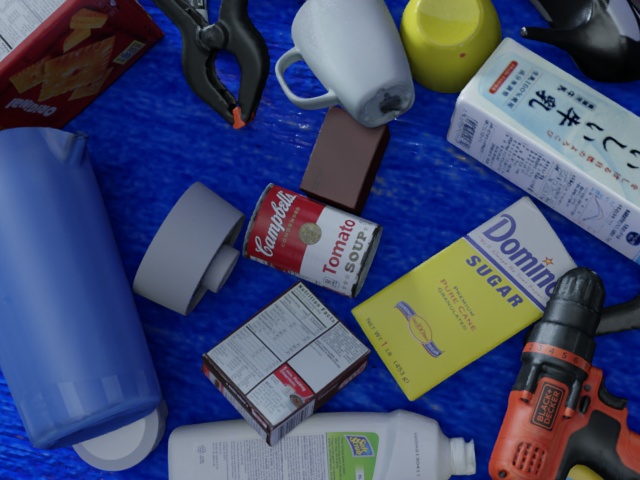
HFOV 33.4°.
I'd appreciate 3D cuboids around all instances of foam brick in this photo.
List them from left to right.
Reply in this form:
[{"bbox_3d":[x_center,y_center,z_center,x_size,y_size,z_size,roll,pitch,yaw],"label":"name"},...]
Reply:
[{"bbox_3d":[0.022,-0.067,0.907,0.053,0.051,0.078,21,89,9],"label":"foam brick"}]

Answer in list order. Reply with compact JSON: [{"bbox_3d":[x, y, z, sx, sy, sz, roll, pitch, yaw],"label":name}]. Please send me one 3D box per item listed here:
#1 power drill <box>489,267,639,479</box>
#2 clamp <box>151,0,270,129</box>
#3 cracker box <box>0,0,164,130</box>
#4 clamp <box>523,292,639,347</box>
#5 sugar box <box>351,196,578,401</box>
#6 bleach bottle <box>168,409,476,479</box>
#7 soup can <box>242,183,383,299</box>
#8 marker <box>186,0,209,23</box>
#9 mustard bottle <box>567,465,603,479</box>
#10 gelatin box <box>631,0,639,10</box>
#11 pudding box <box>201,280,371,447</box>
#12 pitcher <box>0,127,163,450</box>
[{"bbox_3d":[0.240,0.131,0.820,0.187,0.057,0.184,22,78,4],"label":"power drill"},{"bbox_3d":[-0.081,-0.184,0.913,0.120,0.039,0.171,-20,102,27],"label":"clamp"},{"bbox_3d":[-0.247,-0.142,0.892,0.214,0.164,0.072,-43,81,3],"label":"cracker box"},{"bbox_3d":[0.295,0.075,0.869,0.210,0.036,0.164,-41,86,3],"label":"clamp"},{"bbox_3d":[0.124,0.049,0.889,0.176,0.048,0.093,-35,83,6],"label":"sugar box"},{"bbox_3d":[0.003,0.196,0.890,0.251,0.068,0.102,-4,87,5],"label":"bleach bottle"},{"bbox_3d":[-0.006,0.001,0.899,0.102,0.068,0.068,21,90,7],"label":"soup can"},{"bbox_3d":[-0.113,-0.247,0.952,0.020,0.020,0.121,-6,86,7],"label":"marker"},{"bbox_3d":[0.183,0.224,0.863,0.191,0.058,0.096,-27,97,5],"label":"mustard bottle"},{"bbox_3d":[0.297,-0.216,0.889,0.089,0.030,0.073,42,93,8],"label":"gelatin box"},{"bbox_3d":[-0.028,0.100,0.882,0.113,0.039,0.090,-36,68,-26],"label":"pudding box"},{"bbox_3d":[-0.224,0.043,0.863,0.144,0.149,0.243,-18,78,-18],"label":"pitcher"}]
